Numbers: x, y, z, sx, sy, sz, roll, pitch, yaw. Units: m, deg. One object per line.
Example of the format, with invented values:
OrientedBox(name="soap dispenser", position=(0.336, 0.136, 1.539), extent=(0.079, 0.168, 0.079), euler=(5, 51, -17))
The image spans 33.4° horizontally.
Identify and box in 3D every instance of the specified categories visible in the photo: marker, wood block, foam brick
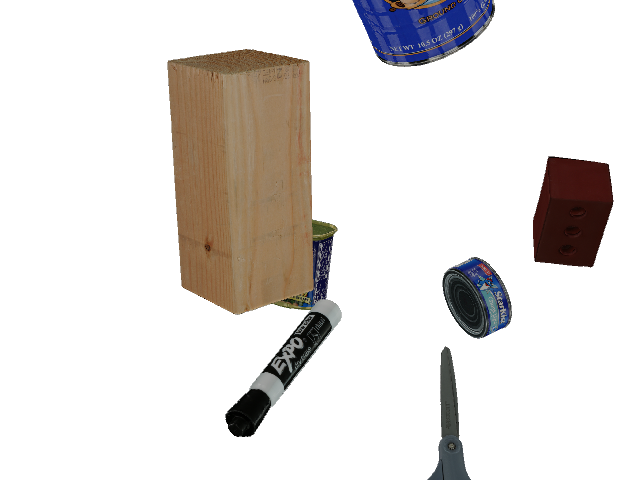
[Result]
OrientedBox(name="marker", position=(-0.021, 0.073, 0.622), extent=(0.020, 0.020, 0.121), euler=(0, 29, 29))
OrientedBox(name="wood block", position=(-0.068, -0.054, 0.927), extent=(0.090, 0.206, 0.091), euler=(-16, 25, -37))
OrientedBox(name="foam brick", position=(0.213, -0.024, 0.907), extent=(0.053, 0.078, 0.051), euler=(6, 45, 4))

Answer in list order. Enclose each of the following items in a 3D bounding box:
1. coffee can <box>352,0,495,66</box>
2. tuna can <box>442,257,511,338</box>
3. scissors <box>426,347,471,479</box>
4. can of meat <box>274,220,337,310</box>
OrientedBox(name="coffee can", position=(0.063, -0.219, 0.812), extent=(0.103, 0.102, 0.140), euler=(0, -44, 34))
OrientedBox(name="tuna can", position=(0.171, 0.064, 1.177), extent=(0.033, 0.086, 0.086), euler=(-23, 8, -20))
OrientedBox(name="scissors", position=(0.089, 0.179, 0.864), extent=(0.096, 0.202, 0.016), euler=(-8, -36, -12))
OrientedBox(name="can of meat", position=(-0.038, 0.020, 1.106), extent=(0.102, 0.084, 0.057), euler=(14, 17, 26))
